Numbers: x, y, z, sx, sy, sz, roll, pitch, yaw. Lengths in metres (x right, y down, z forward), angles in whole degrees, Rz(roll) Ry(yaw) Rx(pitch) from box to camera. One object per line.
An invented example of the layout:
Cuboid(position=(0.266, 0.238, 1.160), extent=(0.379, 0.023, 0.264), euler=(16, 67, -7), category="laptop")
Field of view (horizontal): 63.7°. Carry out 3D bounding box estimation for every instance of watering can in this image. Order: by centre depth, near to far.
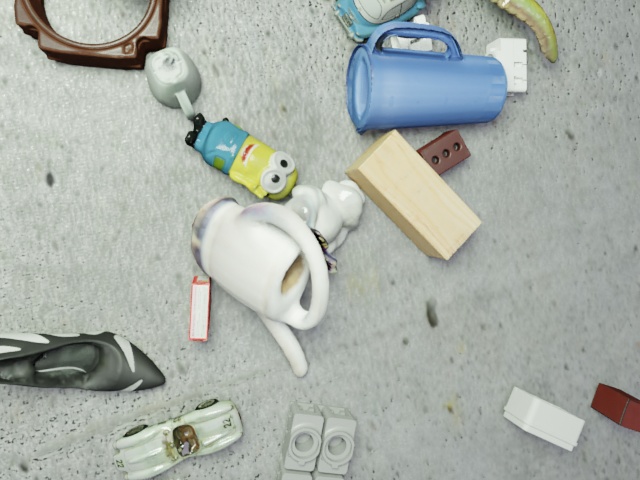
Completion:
Cuboid(position=(-0.087, 0.068, 0.775), extent=(0.226, 0.339, 0.106), euler=(31, 49, 22), category="watering can")

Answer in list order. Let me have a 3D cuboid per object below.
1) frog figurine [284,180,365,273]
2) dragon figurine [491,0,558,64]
Cuboid(position=(0.003, -0.041, 0.824), extent=(0.122, 0.163, 0.135), euler=(-9, -44, 37), category="frog figurine")
Cuboid(position=(0.232, -0.445, 0.815), extent=(0.244, 0.409, 0.122), euler=(-25, 4, -18), category="dragon figurine")
